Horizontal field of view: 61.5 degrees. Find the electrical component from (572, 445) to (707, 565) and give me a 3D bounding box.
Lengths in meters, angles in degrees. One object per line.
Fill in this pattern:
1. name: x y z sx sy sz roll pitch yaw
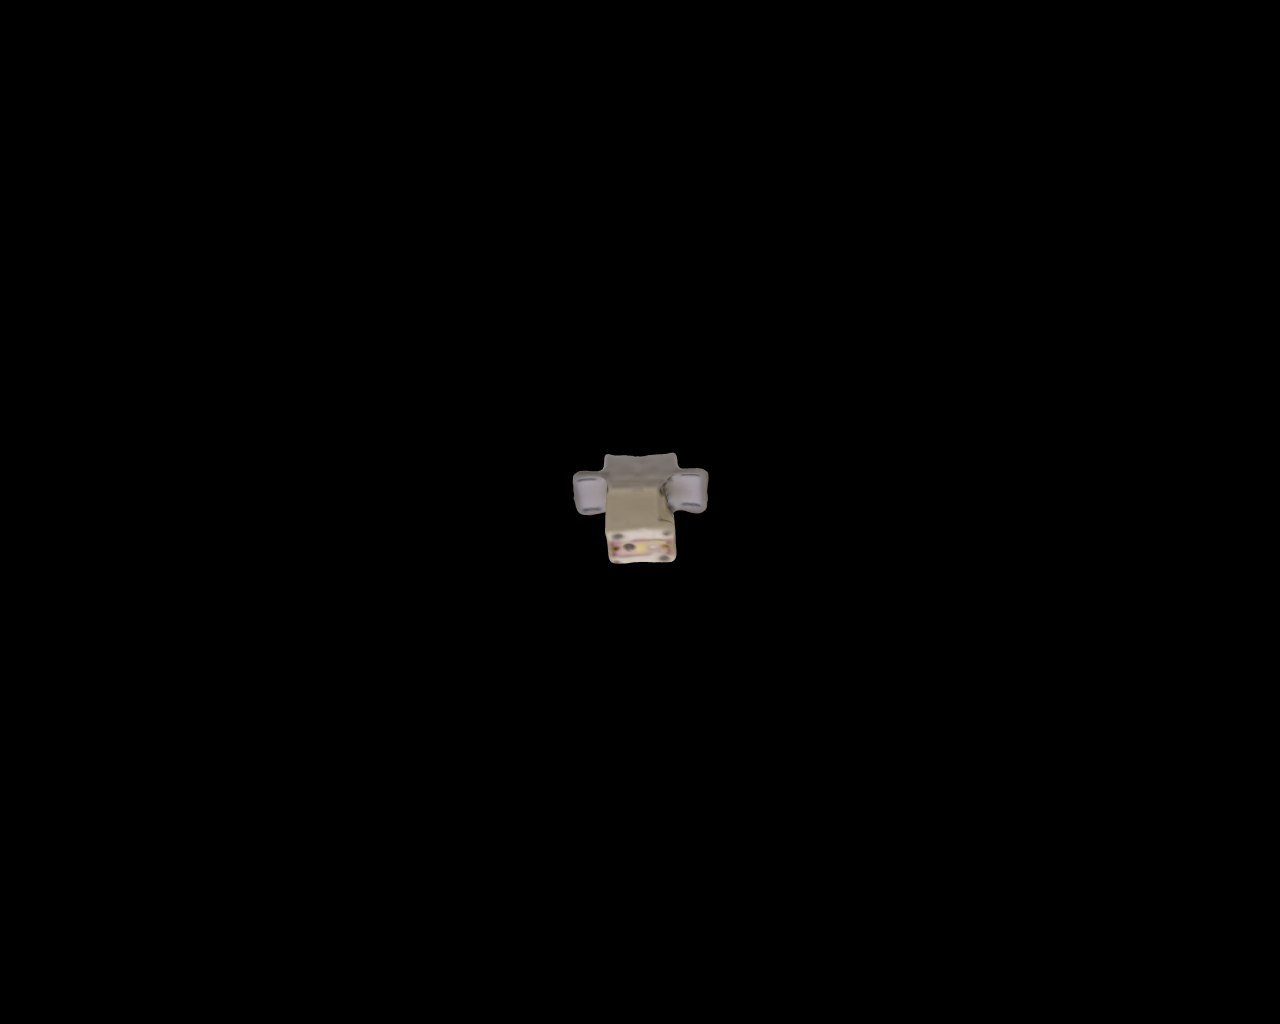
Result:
1. electrical component: 0.001 -0.003 0.650 0.081 0.064 0.042 -2 -36 2
